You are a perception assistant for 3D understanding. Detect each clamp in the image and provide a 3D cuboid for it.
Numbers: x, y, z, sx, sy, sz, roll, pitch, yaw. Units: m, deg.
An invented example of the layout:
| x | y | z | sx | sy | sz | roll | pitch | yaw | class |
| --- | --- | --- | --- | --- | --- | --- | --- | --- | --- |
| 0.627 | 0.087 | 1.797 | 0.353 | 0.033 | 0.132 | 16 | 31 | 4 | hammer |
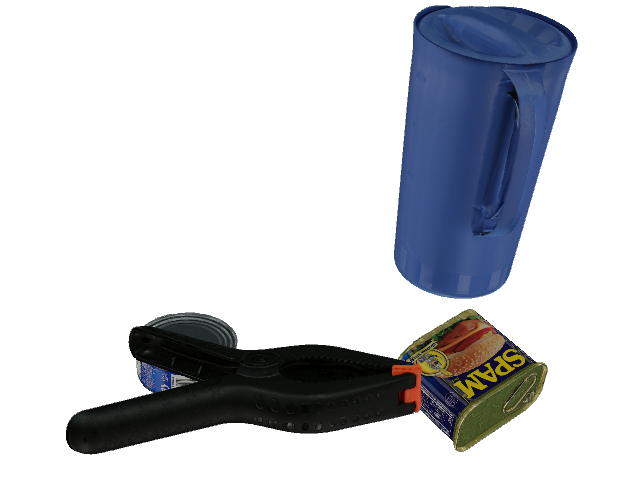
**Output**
| x | y | z | sx | sy | sz | roll | pitch | yaw | class |
| --- | --- | --- | --- | --- | --- | --- | --- | --- | --- |
| -0.043 | 0.088 | 0.678 | 0.210 | 0.036 | 0.164 | -2 | 16 | -3 | clamp |

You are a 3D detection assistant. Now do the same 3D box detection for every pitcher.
| x | y | z | sx | sy | sz | roll | pitch | yaw | class |
| --- | --- | --- | --- | --- | --- | --- | --- | --- | --- |
| 0.133 | -0.068 | 0.914 | 0.145 | 0.243 | 0.149 | 22 | 36 | 24 | pitcher |

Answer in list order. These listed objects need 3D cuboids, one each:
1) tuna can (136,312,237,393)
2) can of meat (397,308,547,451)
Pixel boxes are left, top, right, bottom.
| x | y | z | sx | sy | sz | roll | pitch | yaw | class |
| --- | --- | --- | --- | --- | --- | --- | --- | --- | --- |
| -0.114 | 0.098 | 0.907 | 0.086 | 0.034 | 0.086 | 3 | 29 | -2 | tuna can |
| 0.123 | 0.113 | 0.892 | 0.101 | 0.057 | 0.084 | -27 | 50 | -28 | can of meat |
